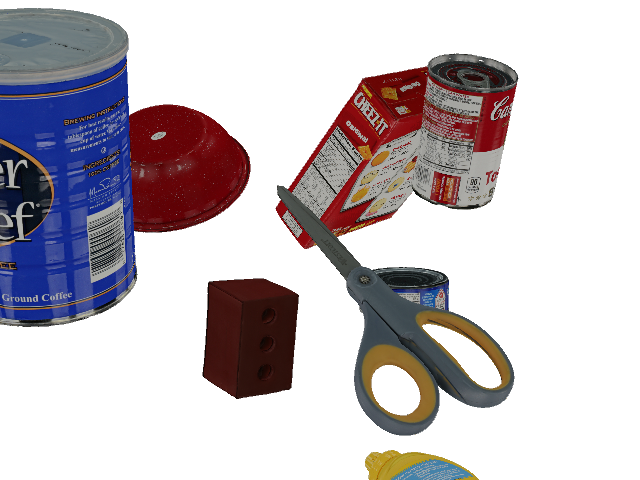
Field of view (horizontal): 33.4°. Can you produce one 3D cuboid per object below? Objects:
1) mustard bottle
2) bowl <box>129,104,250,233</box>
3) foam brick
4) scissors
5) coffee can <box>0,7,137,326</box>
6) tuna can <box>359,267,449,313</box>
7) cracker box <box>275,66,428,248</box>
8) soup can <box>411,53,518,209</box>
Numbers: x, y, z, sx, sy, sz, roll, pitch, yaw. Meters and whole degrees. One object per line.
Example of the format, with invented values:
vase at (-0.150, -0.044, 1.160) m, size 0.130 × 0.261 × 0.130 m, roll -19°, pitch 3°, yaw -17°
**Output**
mustard bottle at (0.103, 0.233, 0.925) m, size 0.096 × 0.058 × 0.192 m, roll -19°, pitch 27°, yaw -30°
bowl at (-0.150, -0.081, 1.018) m, size 0.162 × 0.055 × 0.162 m, roll -4°, pitch 44°, yaw 3°
foam brick at (-0.054, 0.072, 0.812) m, size 0.052 × 0.078 × 0.051 m, roll -5°, pitch 15°, yaw -35°
scissors at (0.018, 0.041, 0.621) m, size 0.202 × 0.016 × 0.096 m, roll 34°, pitch 54°, yaw 25°
coffee can at (-0.151, -0.040, 0.565) m, size 0.103 × 0.140 × 0.103 m, roll 2°, pitch 28°, yaw -1°
tuna can at (0.080, 0.050, 1.017) m, size 0.086 × 0.034 × 0.086 m, roll 0°, pitch 11°, yaw 0°
cracker box at (0.064, -0.097, 1.199) m, size 0.163 × 0.072 × 0.214 m, roll -20°, pitch -26°, yaw -45°
soup can at (0.108, -0.083, 0.820) m, size 0.068 × 0.102 × 0.068 m, roll 5°, pitch 30°, yaw -3°
